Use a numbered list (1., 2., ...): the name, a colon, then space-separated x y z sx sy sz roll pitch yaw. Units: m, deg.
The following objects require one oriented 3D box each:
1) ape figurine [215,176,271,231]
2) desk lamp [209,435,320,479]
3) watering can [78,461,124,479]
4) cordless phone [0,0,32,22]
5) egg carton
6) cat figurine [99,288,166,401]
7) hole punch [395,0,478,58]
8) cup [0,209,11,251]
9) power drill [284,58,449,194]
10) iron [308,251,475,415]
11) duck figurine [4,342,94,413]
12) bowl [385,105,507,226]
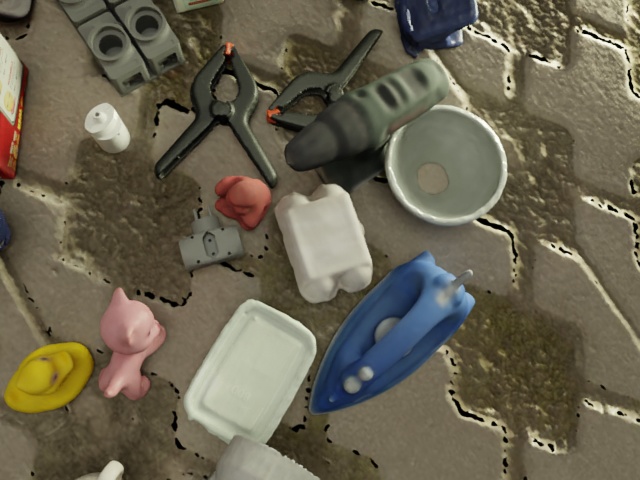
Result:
1. ape figurine: -0.099 -0.053 0.743 0.076 0.092 0.078 -19 81 -9
2. desk lamp: -0.086 0.310 0.611 0.118 0.213 0.203 31 78 1
3. watering can: -0.262 0.323 0.601 0.101 0.194 0.173 6 78 -4
4. cordless phone: -0.442 -0.382 0.725 0.094 0.185 0.147 -4 79 -6
5. egg carton: 0.007 0.003 0.754 0.107 0.069 0.150 -18 81 -9
6. cat figurine: -0.231 0.126 0.681 0.067 0.117 0.128 14 78 -3
7. hole punch: 0.165 -0.335 0.825 0.101 0.091 0.109 -10 80 -7
8. cup: -0.416 -0.001 0.699 0.092 0.095 0.118 -24 82 -10
9. power drill: 0.050 -0.128 0.713 0.230 0.208 0.075 -36 84 -11
10. iron: 0.086 0.126 0.702 0.258 0.141 0.118 -44 86 -12
11. duck figurine: -0.330 0.164 0.680 0.104 0.086 0.077 -33 84 -11
12. bowl: 0.164 -0.094 0.786 0.167 0.074 0.167 1 79 -5
